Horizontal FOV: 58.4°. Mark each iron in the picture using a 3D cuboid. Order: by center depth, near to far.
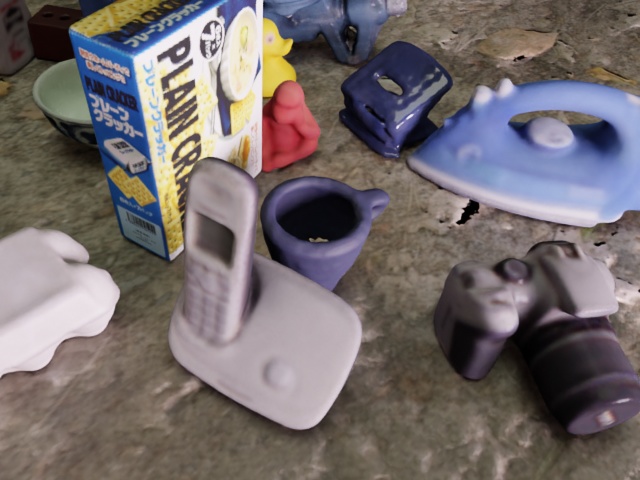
[{"bbox_3d":[0.230,-0.110,0.597,0.258,0.141,0.118,9,48,1],"label":"iron"}]

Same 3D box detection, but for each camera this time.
[{"bbox_3d":[0.182,0.076,0.452,0.143,0.101,0.136,-5,49,-11],"label":"camera"}]

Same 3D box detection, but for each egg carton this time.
[{"bbox_3d":[-0.241,0.055,0.442,0.107,0.069,0.151,39,55,25],"label":"egg carton"}]

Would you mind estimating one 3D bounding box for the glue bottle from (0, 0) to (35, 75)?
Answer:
[{"bbox_3d":[-0.377,-0.285,0.662,0.037,0.173,0.078,10,48,3],"label":"glue bottle"}]

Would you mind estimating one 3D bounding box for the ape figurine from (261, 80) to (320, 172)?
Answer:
[{"bbox_3d":[-0.037,-0.128,0.616,0.077,0.092,0.076,11,48,4],"label":"ape figurine"}]

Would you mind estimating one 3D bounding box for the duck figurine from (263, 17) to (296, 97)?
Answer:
[{"bbox_3d":[-0.080,-0.233,0.709,0.104,0.086,0.077,11,48,3],"label":"duck figurine"}]

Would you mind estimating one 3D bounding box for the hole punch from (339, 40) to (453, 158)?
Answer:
[{"bbox_3d":[0.085,-0.165,0.664,0.101,0.091,0.108,-26,56,-26],"label":"hole punch"}]

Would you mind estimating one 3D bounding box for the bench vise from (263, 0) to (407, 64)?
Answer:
[{"bbox_3d":[0.009,-0.350,0.734,0.207,0.220,0.121,-2,48,-8],"label":"bench vise"}]

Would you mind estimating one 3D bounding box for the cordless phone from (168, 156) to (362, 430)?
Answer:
[{"bbox_3d":[-0.039,0.038,0.403,0.147,0.185,0.094,24,50,14],"label":"cordless phone"}]

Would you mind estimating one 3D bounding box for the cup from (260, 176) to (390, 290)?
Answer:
[{"bbox_3d":[0.005,0.002,0.502,0.118,0.095,0.091,-21,54,-23],"label":"cup"}]
